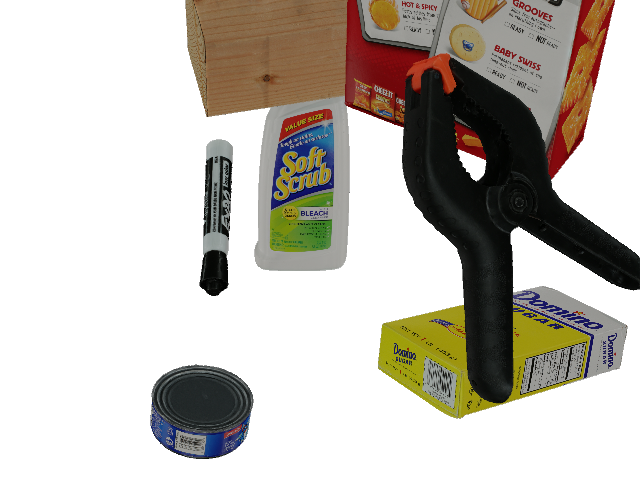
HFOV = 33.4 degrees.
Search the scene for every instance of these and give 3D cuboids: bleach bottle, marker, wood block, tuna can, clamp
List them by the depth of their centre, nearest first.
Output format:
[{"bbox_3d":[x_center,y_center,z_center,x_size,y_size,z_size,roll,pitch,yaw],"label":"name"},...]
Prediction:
[{"bbox_3d":[0.085,-0.008,0.533,0.120,0.171,0.039,-44,13,-27],"label":"clamp"},{"bbox_3d":[-0.070,-0.016,0.725,0.020,0.121,0.020,-1,-34,-1],"label":"marker"},{"bbox_3d":[-0.101,0.145,0.906,0.086,0.034,0.086,7,31,-4],"label":"tuna can"},{"bbox_3d":[-0.005,-0.180,0.908,0.206,0.090,0.091,-10,-35,-11],"label":"wood block"},{"bbox_3d":[-0.022,-0.093,1.090,0.102,0.251,0.068,0,26,4],"label":"bleach bottle"}]

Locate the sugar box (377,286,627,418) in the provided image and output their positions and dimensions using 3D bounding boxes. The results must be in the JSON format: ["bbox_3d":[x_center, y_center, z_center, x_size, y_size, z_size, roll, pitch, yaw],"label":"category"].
[{"bbox_3d":[0.142,0.081,0.822,0.175,0.048,0.093,-13,27,-33],"label":"sugar box"}]

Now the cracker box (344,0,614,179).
[{"bbox_3d":[0.103,-0.161,0.690,0.164,0.214,0.072,25,48,24],"label":"cracker box"}]
